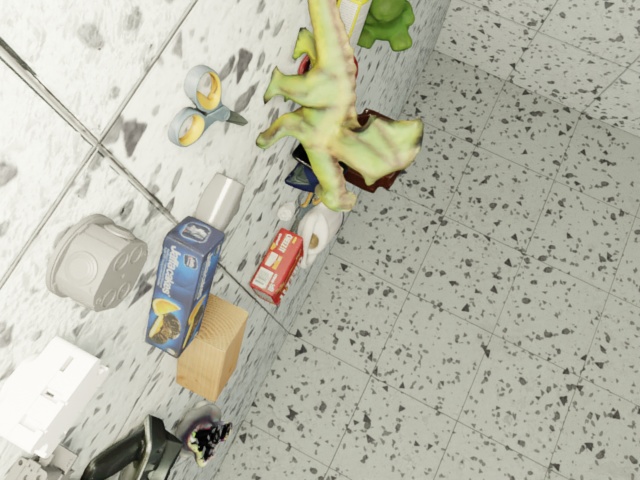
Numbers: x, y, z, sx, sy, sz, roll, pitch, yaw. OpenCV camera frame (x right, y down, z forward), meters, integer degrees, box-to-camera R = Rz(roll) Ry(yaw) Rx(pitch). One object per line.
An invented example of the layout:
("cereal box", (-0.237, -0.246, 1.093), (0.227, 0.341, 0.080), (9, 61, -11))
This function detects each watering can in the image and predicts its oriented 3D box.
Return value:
("watering can", (0.005, -0.076, 1.519), (0.228, 0.104, 0.340), (-49, 156, -56))

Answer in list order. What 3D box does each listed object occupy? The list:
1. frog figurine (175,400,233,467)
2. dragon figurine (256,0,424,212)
("frog figurine", (-0.301, 0.458, 1.258), (0.159, 0.122, 0.138), (4, -107, 58))
("dragon figurine", (0.043, -0.194, 0.746), (0.125, 0.244, 0.400), (-50, 168, -43))
